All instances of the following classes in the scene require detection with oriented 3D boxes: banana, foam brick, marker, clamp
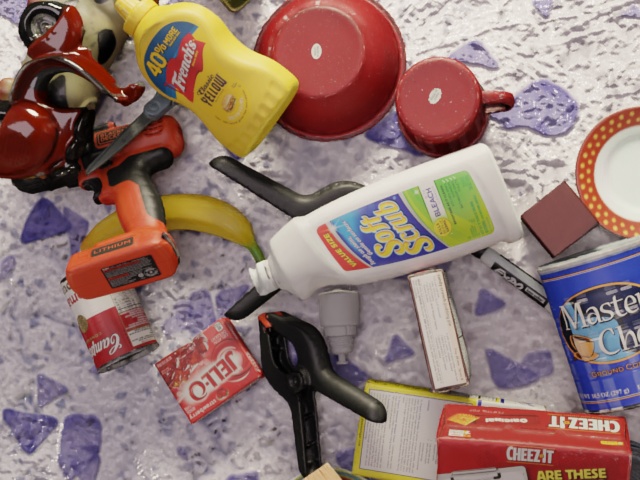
[{"bbox_3d":[-0.153,-0.014,1.098,0.198,0.037,0.069,2,86,11],"label":"banana"},{"bbox_3d":[0.224,-0.018,1.006,0.053,0.078,0.051,-38,83,7],"label":"foam brick"},{"bbox_3d":[0.186,0.032,1.040,0.121,0.020,0.020,37,94,11],"label":"marker"},{"bbox_3d":[-0.007,0.001,1.059,0.210,0.036,0.164,2,98,1],"label":"clamp"},{"bbox_3d":[-0.004,0.136,1.039,0.120,0.039,0.171,-35,71,28],"label":"clamp"}]

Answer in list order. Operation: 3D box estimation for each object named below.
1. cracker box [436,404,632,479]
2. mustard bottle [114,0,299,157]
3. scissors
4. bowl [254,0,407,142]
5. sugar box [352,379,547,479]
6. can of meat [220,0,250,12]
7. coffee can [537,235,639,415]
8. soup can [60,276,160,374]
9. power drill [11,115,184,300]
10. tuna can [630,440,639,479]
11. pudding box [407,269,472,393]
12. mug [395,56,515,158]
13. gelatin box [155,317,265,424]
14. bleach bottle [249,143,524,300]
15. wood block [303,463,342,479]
[{"bbox_3d":[0.188,0.259,0.963,0.164,0.072,0.214,3,112,11],"label":"cracker box"},{"bbox_3d":[-0.120,-0.174,1.038,0.191,0.058,0.096,39,122,1],"label":"mustard bottle"},{"bbox_3d":[-0.173,-0.149,1.085,0.201,0.016,0.096,-32,68,-16],"label":"scissors"},{"bbox_3d":[0.003,-0.182,1.069,0.162,0.055,0.162,-1,86,11],"label":"bowl"},{"bbox_3d":[0.125,0.193,1.030,0.176,0.048,0.093,8,90,8],"label":"sugar box"},{"bbox_3d":[-0.105,-0.284,1.072,0.057,0.102,0.084,-43,83,5],"label":"can of meat"},{"bbox_3d":[0.269,0.077,0.975,0.103,0.102,0.140,-18,87,9],"label":"coffee can"},{"bbox_3d":[-0.215,0.076,1.090,0.068,0.068,0.102,-26,83,8],"label":"soup can"},{"bbox_3d":[-0.218,-0.035,1.061,0.184,0.057,0.188,-17,54,4],"label":"power drill"},{"bbox_3d":[0.285,0.232,1.002,0.086,0.033,0.086,-1,87,11],"label":"tuna can"},{"bbox_3d":[0.114,0.084,1.015,0.039,0.090,0.113,-15,85,9],"label":"pudding box"},{"bbox_3d":[0.128,-0.130,1.028,0.117,0.081,0.093,0,87,11],"label":"mug"},{"bbox_3d":[-0.112,0.132,1.086,0.089,0.030,0.073,-35,81,8],"label":"gelatin box"},{"bbox_3d":[0.056,-0.001,1.009,0.251,0.068,0.102,-23,95,3],"label":"bleach bottle"},{"bbox_3d":[0.025,0.322,0.975,0.206,0.090,0.090,50,127,15],"label":"wood block"}]
